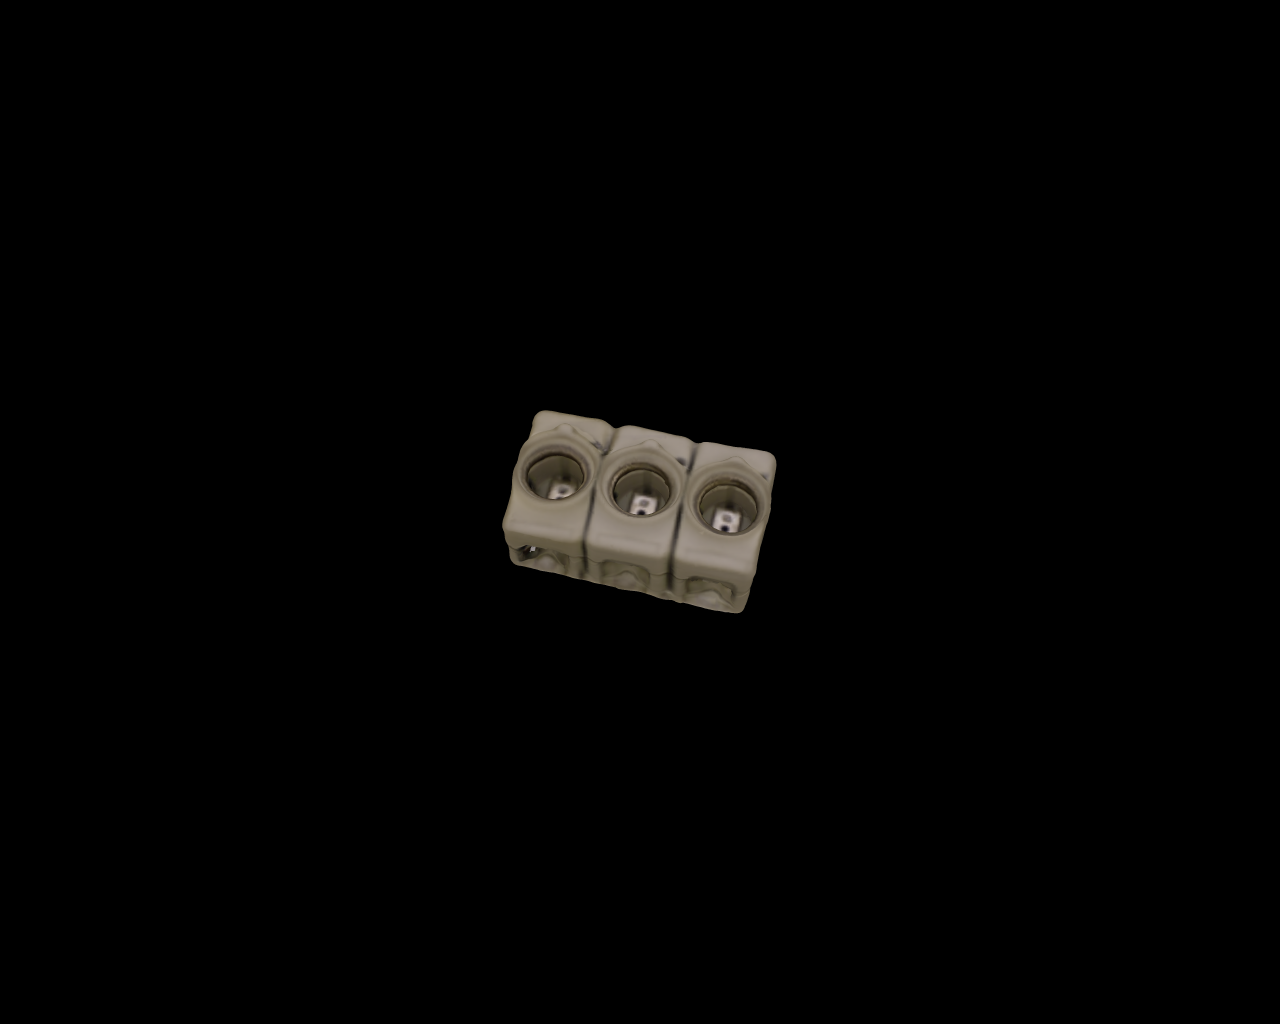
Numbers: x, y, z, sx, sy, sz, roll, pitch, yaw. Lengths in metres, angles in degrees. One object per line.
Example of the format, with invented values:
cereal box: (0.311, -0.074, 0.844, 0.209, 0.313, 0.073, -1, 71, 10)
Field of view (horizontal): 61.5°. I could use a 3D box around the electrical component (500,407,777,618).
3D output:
electrical component: (0.001, -0.003, 0.650, 0.150, 0.090, 0.061, 11, -30, 7)
